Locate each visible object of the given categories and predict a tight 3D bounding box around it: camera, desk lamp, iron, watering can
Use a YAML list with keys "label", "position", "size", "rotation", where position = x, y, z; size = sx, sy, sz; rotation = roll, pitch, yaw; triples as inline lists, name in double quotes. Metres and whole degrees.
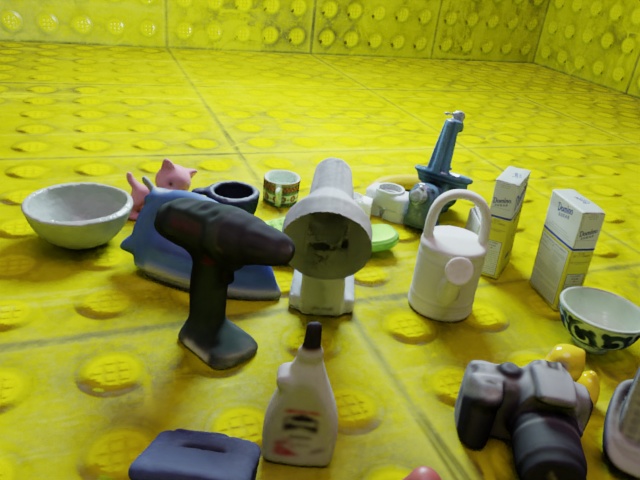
- label: "camera"
  position: [0.227, 0.198, 0.618]
  size: [0.143, 0.101, 0.137]
  rotation: [10, 28, 6]
- label: "desk lamp"
  position: [0.008, 0.003, 0.817]
  size: [0.118, 0.213, 0.203]
  rotation: [6, 28, -1]
- label: "iron"
  position: [-0.171, -0.006, 0.872]
  size: [0.257, 0.141, 0.119]
  rotation: [15, 29, 16]
- label: "watering can"
  position: [0.199, 0.020, 0.849]
  size: [0.101, 0.194, 0.172]
  rotation: [-2, 29, -15]

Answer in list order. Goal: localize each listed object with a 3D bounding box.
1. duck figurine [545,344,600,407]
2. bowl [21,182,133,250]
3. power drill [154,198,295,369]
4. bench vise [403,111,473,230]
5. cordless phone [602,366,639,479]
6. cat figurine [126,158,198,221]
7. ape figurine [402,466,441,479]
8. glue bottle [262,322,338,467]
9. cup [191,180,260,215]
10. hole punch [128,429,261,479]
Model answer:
- label: "duck figurine"
  position: [0.303, 0.168, 0.709]
  size: [0.105, 0.086, 0.077]
  rotation: [-1, 28, -14]
- label: "bowl"
  position: [-0.393, -0.031, 0.940]
  size: [0.167, 0.075, 0.167]
  rotation: [5, 28, -3]
- label: "power drill"
  position: [-0.121, 0.048, 0.708]
  size: [0.228, 0.208, 0.076]
  rotation: [28, 34, 34]
- label: "bench vise"
  position: [0.244, -0.133, 1.124]
  size: [0.121, 0.220, 0.207]
  rotation: [11, 28, 9]
- label: "cordless phone"
  position: [0.396, 0.177, 0.606]
  size: [0.147, 0.185, 0.094]
  rotation: [15, 29, 15]
- label: "cat figurine"
  position: [-0.290, -0.098, 1.044]
  size: [0.128, 0.118, 0.067]
  rotation: [2, 28, -8]
- label: "ape figurine"
  position: [0.085, 0.242, 0.512]
  size: [0.078, 0.092, 0.076]
  rotation: [5, 28, -3]
- label: "glue bottle"
  position: [-0.015, 0.153, 0.571]
  size: [0.078, 0.173, 0.037]
  rotation: [4, 28, -4]
- label: "cup"
  position: [-0.166, -0.047, 1.000]
  size: [0.118, 0.095, 0.091]
  rotation: [5, 28, -4]
- label: "hole punch"
  position: [-0.113, 0.212, 0.525]
  size: [0.108, 0.091, 0.101]
  rotation: [8, 28, 1]
